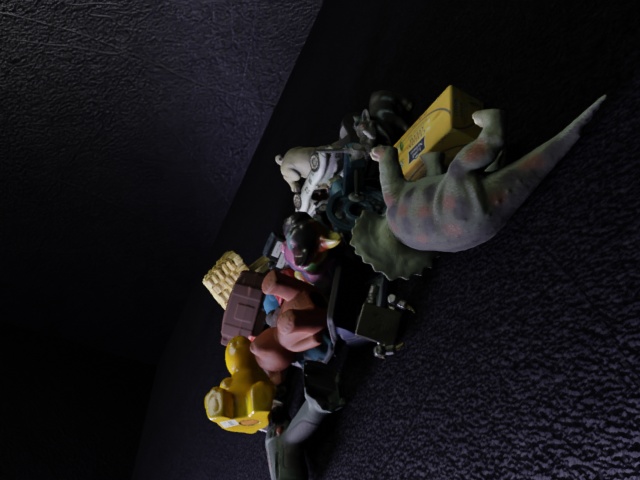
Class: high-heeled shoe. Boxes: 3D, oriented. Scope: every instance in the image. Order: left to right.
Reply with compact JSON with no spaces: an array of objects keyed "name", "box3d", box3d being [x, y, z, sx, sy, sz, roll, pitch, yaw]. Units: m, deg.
[{"name":"high-heeled shoe","box3d":[0.071,-0.186,1.241,0.249,0.086,0.145,-79,5,-51]}]

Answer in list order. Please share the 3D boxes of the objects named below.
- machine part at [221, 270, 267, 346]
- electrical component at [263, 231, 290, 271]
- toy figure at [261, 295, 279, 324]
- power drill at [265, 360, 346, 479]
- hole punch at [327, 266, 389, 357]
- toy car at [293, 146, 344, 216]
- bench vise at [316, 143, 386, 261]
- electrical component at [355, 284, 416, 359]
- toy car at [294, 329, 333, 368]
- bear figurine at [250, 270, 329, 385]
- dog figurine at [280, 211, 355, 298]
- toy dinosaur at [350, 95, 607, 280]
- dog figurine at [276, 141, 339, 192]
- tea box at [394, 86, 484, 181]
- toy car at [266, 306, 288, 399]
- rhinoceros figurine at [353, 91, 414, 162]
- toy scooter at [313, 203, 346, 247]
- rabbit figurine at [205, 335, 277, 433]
[{"name":"machine part","box3d":[-0.186,0.181,1.408,0.201,0.087,0.201,31,-106,-83]},{"name":"electrical component","box3d":[-0.062,0.032,1.259,0.115,0.134,0.058,-65,18,5]},{"name":"toy figure","box3d":[-0.094,0.126,1.332,0.089,0.082,0.180,129,153,-72]},{"name":"power drill","box3d":[-0.039,0.314,0.950,0.207,0.086,0.232,-58,18,18]},{"name":"hole punch","box3d":[0.065,0.115,0.895,0.115,0.092,0.142,83,-168,-58]},{"name":"toy car","box3d":[0.003,-0.118,1.136,0.056,0.073,0.201,61,144,29]},{"name":"bench vise","box3d":[0.064,-0.087,0.982,0.240,0.129,0.224,85,179,-47]},{"name":"electrical component","box3d":[0.095,0.123,0.801,0.045,0.078,0.102,83,-150,-75]},{"name":"toy car","box3d":[-0.025,0.172,1.038,0.109,0.103,0.162,-56,23,32]},{"name":"bear figurine","box3d":[-0.072,0.158,0.927,0.196,0.132,0.120,-45,50,27]},{"name":"dog figurine","box3d":[0.000,0.034,0.959,0.108,0.191,0.219,-33,6,-4]},{"name":"toy dinosaur","box3d":[0.171,-0.046,0.704,0.405,0.131,0.192,-12,75,60]},{"name":"dog figurine","box3d":[-0.013,-0.206,1.349,0.190,0.172,0.121,131,144,-64]},{"name":"tea box","box3d":[0.181,-0.147,0.855,0.169,0.068,0.098,-46,28,49]},{"name":"toy car","box3d":[-0.090,0.244,1.170,0.089,0.053,0.202,24,106,59]},{"name":"rhinoceros figurine","box3d":[0.120,-0.227,1.064,0.073,0.112,0.190,-42,23,51]},{"name":"toy scooter","box3d":[-0.002,-0.003,1.126,0.075,0.135,0.183,21,93,36]},{"name":"rabbit figurine","box3d":[-0.137,0.271,1.033,0.162,0.122,0.173,61,-166,-57]}]
